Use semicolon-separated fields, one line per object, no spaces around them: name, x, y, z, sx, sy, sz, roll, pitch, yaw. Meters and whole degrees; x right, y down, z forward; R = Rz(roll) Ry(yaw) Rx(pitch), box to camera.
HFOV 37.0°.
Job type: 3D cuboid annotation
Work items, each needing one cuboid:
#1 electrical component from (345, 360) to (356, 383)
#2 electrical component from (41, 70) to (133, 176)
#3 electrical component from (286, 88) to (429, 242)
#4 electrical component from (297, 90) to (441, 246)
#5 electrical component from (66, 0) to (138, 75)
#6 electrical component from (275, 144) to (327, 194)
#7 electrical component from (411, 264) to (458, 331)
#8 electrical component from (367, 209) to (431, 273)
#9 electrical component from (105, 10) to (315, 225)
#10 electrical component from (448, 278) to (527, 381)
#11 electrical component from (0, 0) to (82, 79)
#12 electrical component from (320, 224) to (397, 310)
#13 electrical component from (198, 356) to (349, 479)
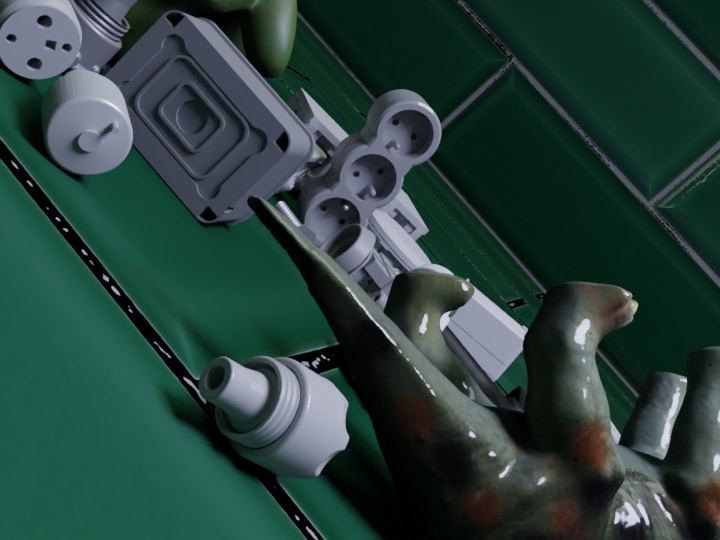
electrical component;0.011;0.058;0.637;0.035;0.035;0.061;42;14;-31
electrical component;-0.133;-0.077;0.519;0.040;0.040;0.078;41;12;-34
electrical component;-0.018;-0.079;0.960;0.150;0.062;0.089;43;11;-25
electrical component;0.003;-0.084;0.850;0.052;0.138;0.073;36;13;-21
electrical component;-0.155;-0.145;0.627;0.048;0.062;0.048;46;10;-10
electrical component;-0.079;-0.104;0.839;0.099;0.048;0.100;48;10;1
electrical component;0.047;0.027;0.816;0.048;0.066;0.055;47;43;-5
electrical component;0.021;-0.008;0.885;0.080;0.051;0.080;46;10;-10
electrical component;-0.091;-0.090;0.647;0.113;0.078;0.057;49;13;6
electrical component;0.101;0.053;0.985;0.096;0.061;0.062;40;10;6
electrical component;-0.170;-0.130;0.555;0.045;0.045;0.055;38;14;-44
electrical component;0.000;0.000;0.786;0.055;0.048;0.066;52;7;-26
electrical component;-0.036;0.054;0.420;0.062;0.043;0.043;38;14;-43
